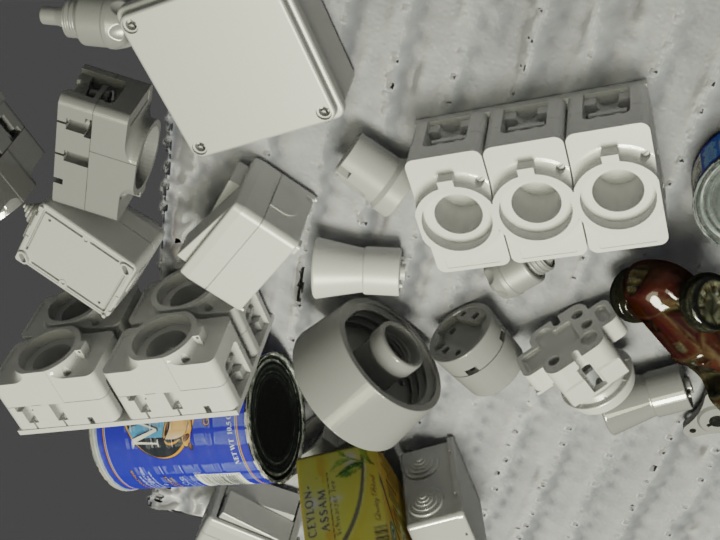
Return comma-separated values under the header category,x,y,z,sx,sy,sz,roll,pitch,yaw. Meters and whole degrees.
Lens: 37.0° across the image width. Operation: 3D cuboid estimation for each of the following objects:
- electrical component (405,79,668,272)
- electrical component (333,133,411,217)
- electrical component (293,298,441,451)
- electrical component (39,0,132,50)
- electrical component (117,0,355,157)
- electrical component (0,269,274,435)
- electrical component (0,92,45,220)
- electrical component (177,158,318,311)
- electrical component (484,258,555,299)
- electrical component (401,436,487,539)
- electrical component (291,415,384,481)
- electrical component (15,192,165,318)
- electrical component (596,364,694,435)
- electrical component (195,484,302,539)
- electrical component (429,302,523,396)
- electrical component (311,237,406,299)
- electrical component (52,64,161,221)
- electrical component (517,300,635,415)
category,x,y,z,sx,sy,sz,roll,pitch,yaw
electrical component,0.114,-0.055,0.685,0.150,0.061,0.089,-8,126,19
electrical component,0.010,-0.064,0.717,0.046,0.040,0.040,35,128,-8
electrical component,0.011,0.070,0.785,0.108,0.108,0.060,38,121,-17
electrical component,-0.174,-0.160,0.686,0.061,0.035,0.035,7,130,11
electrical component,-0.074,-0.137,0.666,0.109,0.056,0.108,-12,125,22
electrical component,-0.173,0.059,0.817,0.186,0.105,0.060,-8,126,19
electrical component,-0.309,-0.055,0.766,0.150,0.089,0.061,-17,122,25
electrical component,-0.085,-0.023,0.758,0.061,0.061,0.096,33,128,-14
electrical component,0.118,-0.007,0.742,0.061,0.035,0.035,-31,116,30
electrical component,0.070,0.201,0.881,0.048,0.099,0.099,-17,124,10
electrical component,-0.018,0.149,0.895,0.064,0.042,0.081,38,128,-19
electrical component,-0.201,-0.025,0.789,0.096,0.061,0.061,35,128,-5
electrical component,0.213,0.093,0.797,0.065,0.044,0.044,-18,122,20
electrical component,-0.091,0.228,0.963,0.096,0.061,0.061,24,130,-6
electrical component,0.087,0.060,0.790,0.055,0.055,0.047,-27,122,30
electrical component,0.000,0.000,0.771,0.065,0.044,0.044,3,129,5
electrical component,-0.172,-0.085,0.735,0.056,0.050,0.089,17,130,0
electrical component,0.162,0.067,0.774,0.078,0.058,0.057,-36,119,10
